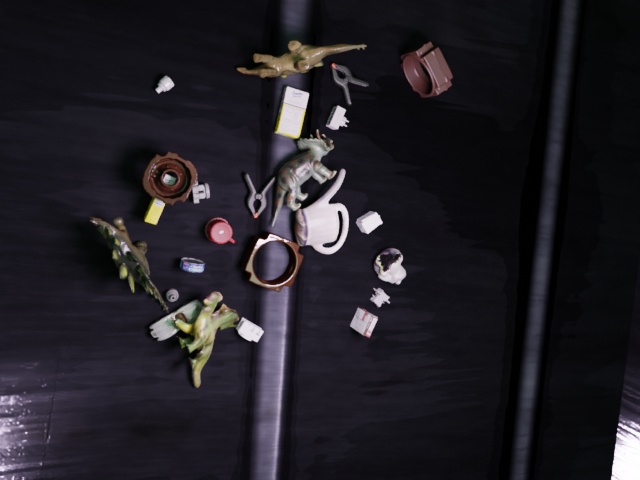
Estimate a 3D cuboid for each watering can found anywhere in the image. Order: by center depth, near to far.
[{"bbox_3d":[0.006,-0.100,1.991,0.225,0.105,0.342,-9,113,-20],"label":"watering can"}]

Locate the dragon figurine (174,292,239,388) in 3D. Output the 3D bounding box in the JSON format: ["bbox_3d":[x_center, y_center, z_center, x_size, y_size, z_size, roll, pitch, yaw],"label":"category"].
[{"bbox_3d":[-0.395,0.348,1.887,0.245,0.124,0.400,-28,135,-30],"label":"dragon figurine"}]

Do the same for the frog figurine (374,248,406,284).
[{"bbox_3d":[0.300,0.112,2.161,0.139,0.123,0.157,-64,149,-11],"label":"frog figurine"}]
